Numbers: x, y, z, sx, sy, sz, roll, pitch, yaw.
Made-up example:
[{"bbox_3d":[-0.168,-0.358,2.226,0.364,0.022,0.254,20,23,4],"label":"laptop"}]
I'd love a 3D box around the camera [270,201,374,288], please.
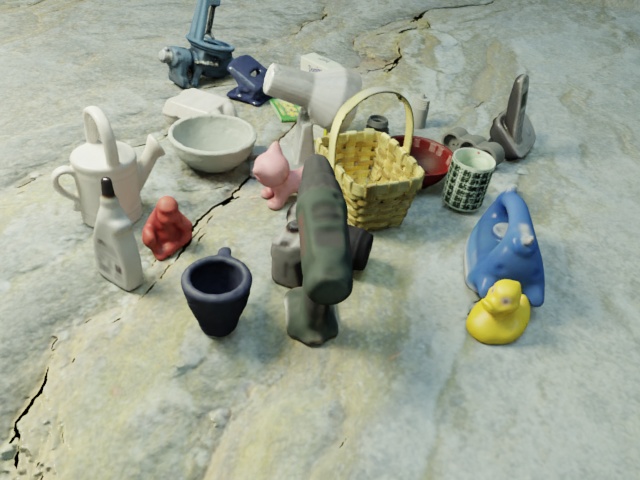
[{"bbox_3d":[0.008,0.003,0.889,0.136,0.101,0.143,16,38,11],"label":"camera"}]

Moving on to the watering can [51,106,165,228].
[{"bbox_3d":[-0.338,-0.124,0.920,0.100,0.194,0.173,25,41,22],"label":"watering can"}]

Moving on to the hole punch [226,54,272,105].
[{"bbox_3d":[-0.161,-0.387,1.378,0.101,0.091,0.109,19,39,15],"label":"hole punch"}]

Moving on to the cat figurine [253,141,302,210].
[{"bbox_3d":[-0.065,-0.119,1.022,0.128,0.118,0.067,-11,41,-22],"label":"cat figurine"}]

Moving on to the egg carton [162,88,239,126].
[{"bbox_3d":[-0.254,-0.270,1.227,0.150,0.069,0.107,19,39,16],"label":"egg carton"}]

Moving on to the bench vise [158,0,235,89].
[{"bbox_3d":[-0.284,-0.480,1.372,0.121,0.220,0.208,20,39,17],"label":"bench vise"}]

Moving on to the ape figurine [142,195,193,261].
[{"bbox_3d":[-0.239,-0.027,0.893,0.078,0.092,0.076,-4,39,-14],"label":"ape figurine"}]

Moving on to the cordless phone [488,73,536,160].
[{"bbox_3d":[0.442,-0.283,1.266,0.094,0.185,0.148,24,40,21],"label":"cordless phone"}]

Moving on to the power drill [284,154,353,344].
[{"bbox_3d":[-0.004,0.025,0.770,0.076,0.208,0.229,0,38,-9],"label":"power drill"}]

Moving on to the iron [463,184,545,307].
[{"bbox_3d":[0.303,-0.014,0.927,0.118,0.141,0.258,9,37,2],"label":"iron"}]

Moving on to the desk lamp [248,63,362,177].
[{"bbox_3d":[-0.033,-0.229,1.092,0.203,0.213,0.117,-2,38,-12],"label":"desk lamp"}]

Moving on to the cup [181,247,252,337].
[{"bbox_3d":[-0.137,0.074,0.777,0.091,0.095,0.117,5,37,-3],"label":"cup"}]

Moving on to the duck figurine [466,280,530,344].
[{"bbox_3d":[0.265,0.094,0.826,0.105,0.086,0.077,-16,43,-28],"label":"duck figurine"}]

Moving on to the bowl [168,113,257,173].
[{"bbox_3d":[-0.207,-0.177,1.110,0.167,0.075,0.167,5,37,-3],"label":"bowl"}]

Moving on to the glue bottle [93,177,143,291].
[{"bbox_3d":[-0.287,-0.012,0.799,0.078,0.173,0.037,27,42,25],"label":"glue bottle"}]
